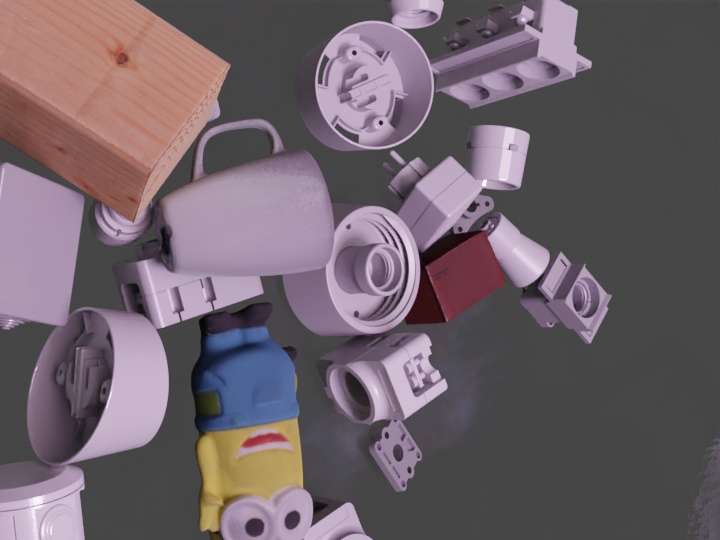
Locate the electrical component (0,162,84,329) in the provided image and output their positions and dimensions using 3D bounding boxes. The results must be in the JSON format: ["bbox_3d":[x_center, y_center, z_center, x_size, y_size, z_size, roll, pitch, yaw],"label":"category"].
[{"bbox_3d":[-0.221,-0.015,0.667,0.100,0.048,0.099,28,66,-70],"label":"electrical component"}]

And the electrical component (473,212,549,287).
[{"bbox_3d":[0.132,-0.021,0.958,0.065,0.044,0.044,40,65,-23],"label":"electrical component"}]

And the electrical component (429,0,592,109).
[{"bbox_3d":[0.125,-0.186,0.912,0.079,0.121,0.063,19,73,-35],"label":"electrical component"}]

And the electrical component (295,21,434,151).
[{"bbox_3d":[0.001,-0.143,0.852,0.099,0.064,0.099,3,85,-36],"label":"electrical component"}]

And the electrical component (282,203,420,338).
[{"bbox_3d":[0.000,0.000,0.840,0.108,0.060,0.108,1,89,-42],"label":"electrical component"}]

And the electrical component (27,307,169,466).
[{"bbox_3d":[-0.170,0.073,0.693,0.064,0.099,0.099,1,86,-43],"label":"electrical component"}]

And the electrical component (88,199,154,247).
[{"bbox_3d":[-0.158,-0.040,0.723,0.040,0.078,0.040,3,81,-22],"label":"electrical component"}]

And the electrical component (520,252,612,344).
[{"bbox_3d":[0.185,0.026,0.981,0.081,0.064,0.042,46,63,-25],"label":"electrical component"}]

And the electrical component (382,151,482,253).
[{"bbox_3d":[0.049,-0.067,0.889,0.076,0.065,0.047,45,59,6],"label":"electrical component"}]

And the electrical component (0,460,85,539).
[{"bbox_3d":[-0.211,0.152,0.668,0.080,0.080,0.051,-9,98,-37],"label":"electrical component"}]

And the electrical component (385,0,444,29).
[{"bbox_3d":[0.045,-0.236,0.903,0.066,0.048,0.055,3,78,-37],"label":"electrical component"}]

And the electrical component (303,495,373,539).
[{"bbox_3d":[-0.021,0.224,0.820,0.050,0.056,0.089,-28,104,-34],"label":"electrical component"}]

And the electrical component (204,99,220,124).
[{"bbox_3d":[-0.127,-0.133,0.775,0.035,0.035,0.061,-29,102,-34],"label":"electrical component"}]

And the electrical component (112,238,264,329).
[{"bbox_3d":[-0.122,0.002,0.760,0.089,0.050,0.055,-19,99,-36],"label":"electrical component"}]

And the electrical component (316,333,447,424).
[{"bbox_3d":[0.012,0.083,0.832,0.056,0.089,0.050,-30,105,-34],"label":"electrical component"}]

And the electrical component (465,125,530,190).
[{"bbox_3d":[0.119,-0.098,0.945,0.055,0.055,0.047,11,85,-36],"label":"electrical component"}]
